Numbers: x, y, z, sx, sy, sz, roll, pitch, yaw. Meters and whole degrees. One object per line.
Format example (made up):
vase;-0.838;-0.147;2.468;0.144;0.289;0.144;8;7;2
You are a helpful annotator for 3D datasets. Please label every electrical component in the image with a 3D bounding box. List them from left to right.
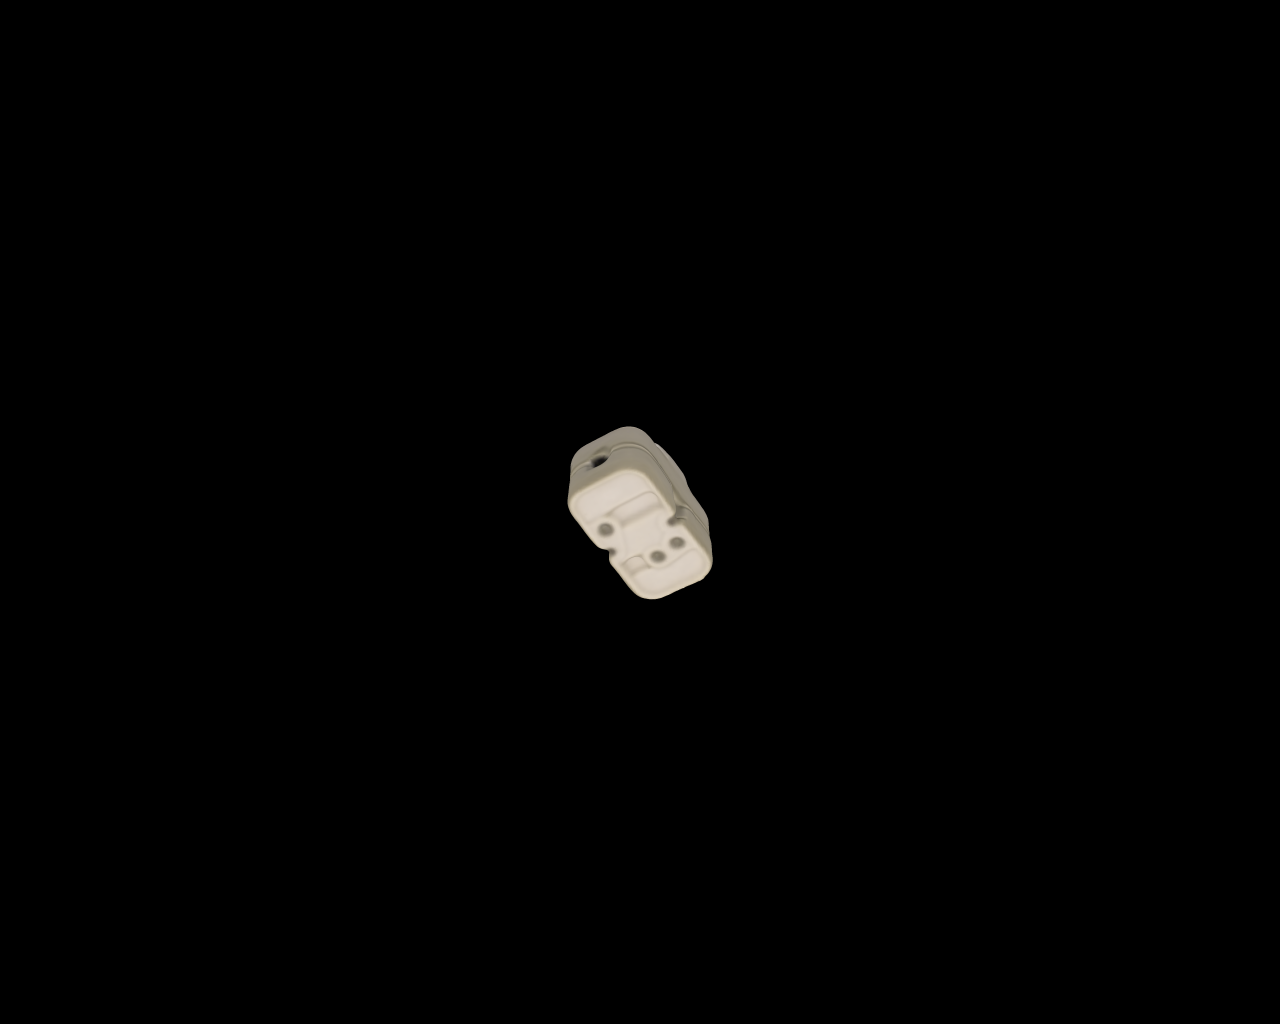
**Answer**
electrical component;0.001;-0.003;0.650;0.053;0.095;0.059;-27;32;18
